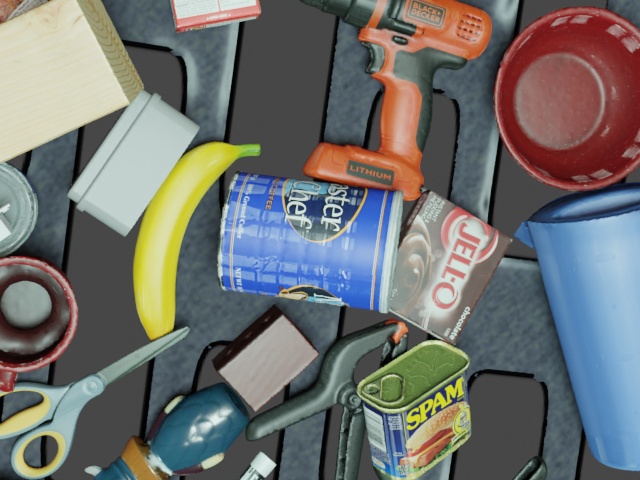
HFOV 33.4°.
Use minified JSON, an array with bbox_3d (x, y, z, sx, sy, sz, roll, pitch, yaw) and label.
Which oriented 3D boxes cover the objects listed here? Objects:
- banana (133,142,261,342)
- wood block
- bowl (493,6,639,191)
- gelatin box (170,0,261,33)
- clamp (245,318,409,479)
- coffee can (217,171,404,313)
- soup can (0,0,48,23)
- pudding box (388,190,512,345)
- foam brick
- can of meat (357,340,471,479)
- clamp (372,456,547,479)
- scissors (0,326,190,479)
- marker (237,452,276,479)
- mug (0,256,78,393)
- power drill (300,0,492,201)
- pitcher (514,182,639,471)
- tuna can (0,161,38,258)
[{"bbox_3d":[-0.121,-0.008,0.920,0.069,0.037,0.198,26,90,-11],"label":"banana"},{"bbox_3d":[-0.250,-0.107,0.806,0.206,0.090,0.091,-24,105,5],"label":"wood block"},{"bbox_3d":[0.225,-0.125,0.959,0.162,0.055,0.162,-1,95,-10],"label":"bowl"},{"bbox_3d":[-0.095,-0.228,0.909,0.073,0.030,0.089,-12,94,-8],"label":"gelatin box"},{"bbox_3d":[0.028,0.150,0.959,0.171,0.039,0.120,-44,113,-6],"label":"clamp"},{"bbox_3d":[-0.006,0.001,0.889,0.140,0.102,0.103,7,94,6],"label":"coffee can"},{"bbox_3d":[-0.230,-0.163,0.873,0.102,0.068,0.068,41,87,-11],"label":"soup can"},{"bbox_3d":[0.106,0.024,0.960,0.090,0.039,0.113,29,89,-11],"label":"pudding box"},{"bbox_3d":[-0.048,0.103,0.934,0.078,0.053,0.051,-41,100,-5],"label":"foam brick"},{"bbox_3d":[0.086,0.150,0.936,0.101,0.058,0.084,-28,124,-31],"label":"can of meat"},{"bbox_3d":[0.131,0.291,0.988,0.164,0.036,0.210,-2,95,-7],"label":"clamp"},{"bbox_3d":[-0.197,0.145,0.922,0.201,0.016,0.096,-15,102,-1],"label":"scissors"},{"bbox_3d":[-0.085,0.241,0.949,0.020,0.020,0.121,42,80,-10],"label":"marker"},{"bbox_3d":[-0.248,0.068,0.882,0.093,0.081,0.117,9,93,-11],"label":"mug"},{"bbox_3d":[0.044,-0.137,0.926,0.184,0.057,0.188,15,92,-11],"label":"power drill"},{"bbox_3d":[0.281,0.074,0.945,0.145,0.149,0.243,-17,101,-14],"label":"pitcher"},{"bbox_3d":[-0.280,-0.027,0.893,0.086,0.034,0.086,-1,95,-10],"label":"tuna can"}]
